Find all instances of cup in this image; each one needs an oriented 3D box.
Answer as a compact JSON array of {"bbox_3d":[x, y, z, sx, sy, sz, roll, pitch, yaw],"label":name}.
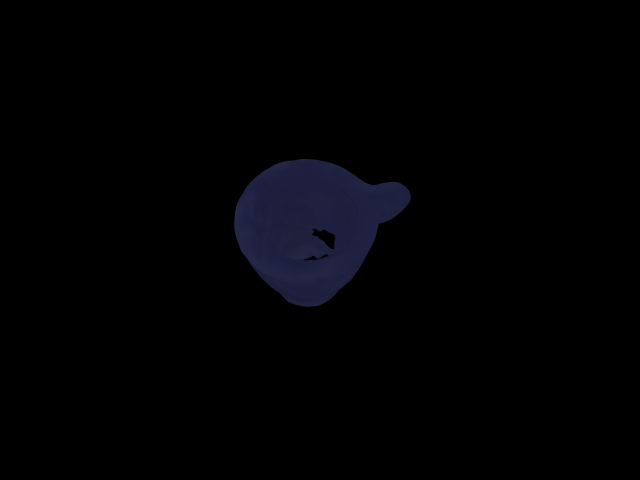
[{"bbox_3d":[0.004,0.001,0.400,0.118,0.095,0.091,-18,61,-10],"label":"cup"}]
